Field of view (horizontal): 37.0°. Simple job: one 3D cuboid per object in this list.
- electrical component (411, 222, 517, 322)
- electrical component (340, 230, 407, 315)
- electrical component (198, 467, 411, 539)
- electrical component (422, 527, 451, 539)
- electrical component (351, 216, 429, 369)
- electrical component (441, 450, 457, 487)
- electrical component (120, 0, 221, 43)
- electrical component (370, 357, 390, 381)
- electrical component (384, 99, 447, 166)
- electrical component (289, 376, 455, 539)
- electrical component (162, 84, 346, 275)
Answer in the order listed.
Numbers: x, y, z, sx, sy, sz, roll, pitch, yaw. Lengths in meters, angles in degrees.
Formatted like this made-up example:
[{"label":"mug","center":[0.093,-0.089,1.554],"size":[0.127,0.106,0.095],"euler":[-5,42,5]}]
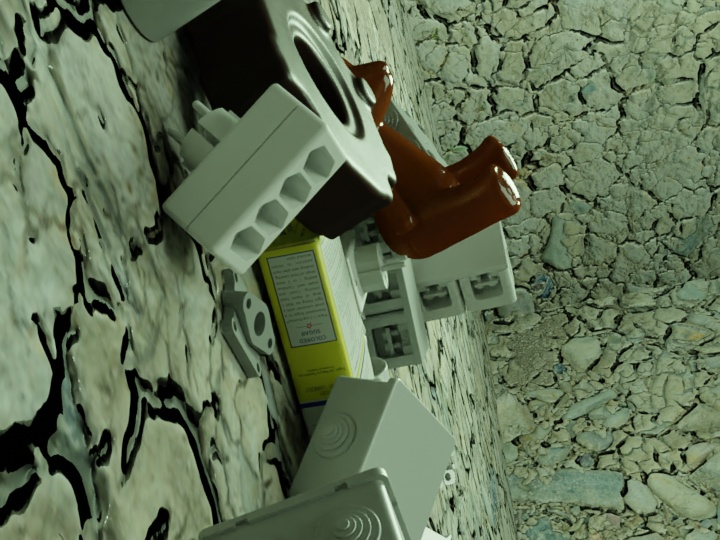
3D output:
[{"label":"electrical component","center":[0.073,0.002,1.067],"size":[0.089,0.150,0.061],"euler":[-93,166,-47]},{"label":"electrical component","center":[0.000,0.000,0.847],"size":[0.083,0.076,0.047],"euler":[-73,150,-72]},{"label":"electrical component","center":[-0.015,0.146,0.483],"size":[0.048,0.100,0.099],"euler":[-111,-178,-52]},{"label":"electrical component","center":[0.029,0.213,0.774],"size":[0.081,0.042,0.063],"euler":[35,55,-28]},{"label":"electrical component","center":[0.014,0.010,0.971],"size":[0.089,0.062,0.150],"euler":[-39,117,-80]},{"label":"electrical component","center":[0.043,0.165,0.899],"size":[0.081,0.064,0.042],"euler":[-1,77,-40]},{"label":"electrical component","center":[-0.101,-0.174,0.547],"size":[0.099,0.064,0.099],"euler":[55,22,-35]},{"label":"electrical component","center":[0.006,0.105,0.851],"size":[0.079,0.043,0.077],"euler":[-105,-178,-70]},{"label":"electrical component","center":[0.043,-0.103,0.988],"size":[0.099,0.048,0.100],"euler":[59,13,25]},{"label":"electrical component","center":[0.009,0.123,0.675],"size":[0.099,0.048,0.099],"euler":[49,55,-43]},{"label":"electrical component","center":[-0.065,-0.056,0.542],"size":[0.076,0.083,0.047],"euler":[41,-3,18]}]
